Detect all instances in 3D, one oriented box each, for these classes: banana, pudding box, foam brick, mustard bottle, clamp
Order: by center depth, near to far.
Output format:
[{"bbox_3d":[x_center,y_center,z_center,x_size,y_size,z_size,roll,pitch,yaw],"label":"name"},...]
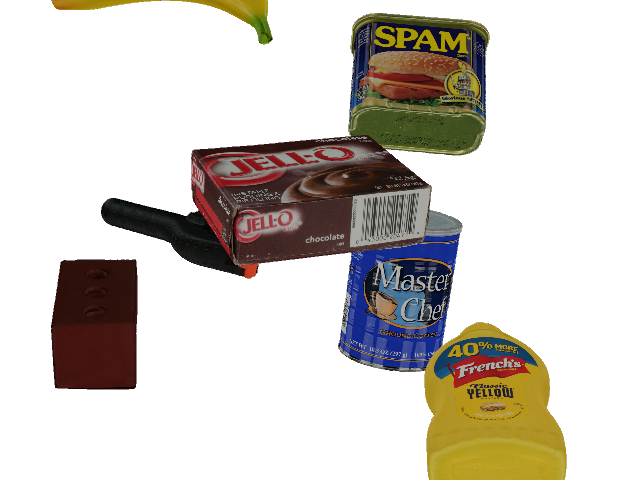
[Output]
[{"bbox_3d":[-0.008,-0.025,0.594,0.113,0.039,0.090,-5,26,-20],"label":"pudding box"},{"bbox_3d":[-0.147,0.054,0.700,0.053,0.051,0.078,0,31,-10],"label":"foam brick"},{"bbox_3d":[0.128,0.118,0.816,0.096,0.058,0.191,-3,25,6],"label":"mustard bottle"},{"bbox_3d":[-0.124,-0.207,0.877,0.198,0.069,0.037,11,-41,16],"label":"banana"},{"bbox_3d":[-0.104,-0.011,0.969,0.172,0.039,0.120,26,32,36],"label":"clamp"}]

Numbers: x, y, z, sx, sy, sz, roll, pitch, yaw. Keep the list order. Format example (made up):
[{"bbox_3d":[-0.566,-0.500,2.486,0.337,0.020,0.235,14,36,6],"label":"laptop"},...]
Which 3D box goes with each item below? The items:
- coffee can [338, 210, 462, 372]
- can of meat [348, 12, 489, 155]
[{"bbox_3d":[0.076,0.044,1.036,0.103,0.140,0.103,7,13,-2],"label":"coffee can"},{"bbox_3d":[0.071,-0.113,0.777,0.102,0.084,0.057,5,-29,0],"label":"can of meat"}]
